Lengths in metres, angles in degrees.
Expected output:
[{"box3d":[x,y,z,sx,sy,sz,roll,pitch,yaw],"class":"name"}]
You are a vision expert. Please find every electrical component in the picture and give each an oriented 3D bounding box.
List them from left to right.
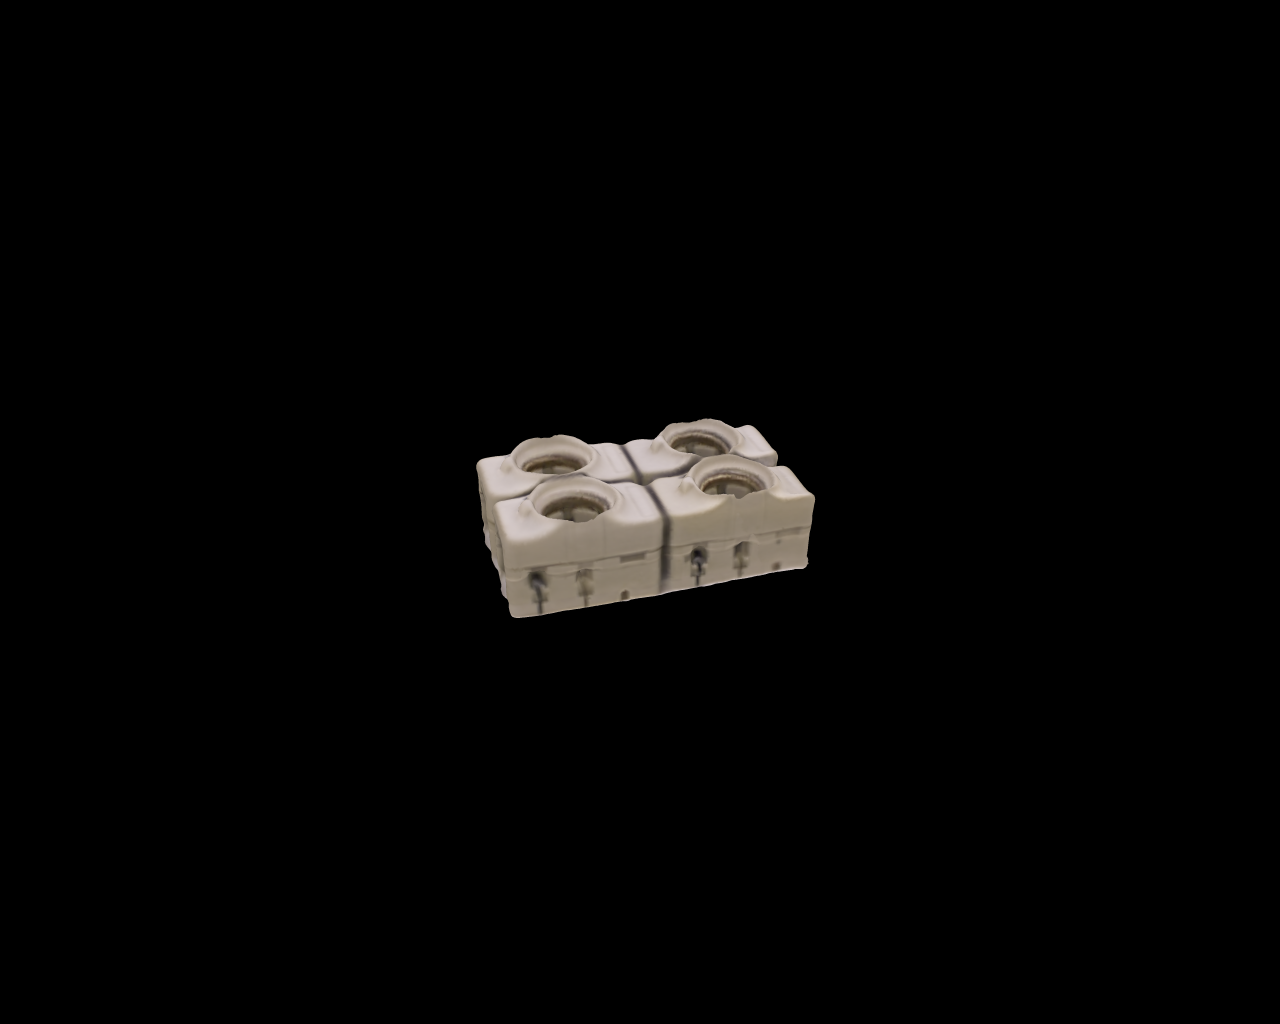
[{"box3d":[0.001,-0.003,0.650,0.186,0.060,0.105,-8,32,-14],"class":"electrical component"}]
